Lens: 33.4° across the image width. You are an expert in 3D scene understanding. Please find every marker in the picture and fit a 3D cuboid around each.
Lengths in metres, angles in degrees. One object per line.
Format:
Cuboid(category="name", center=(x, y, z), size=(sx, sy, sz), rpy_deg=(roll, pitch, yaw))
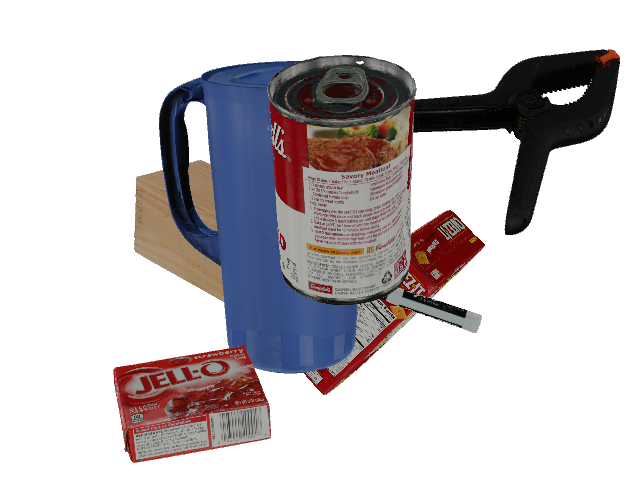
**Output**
Cuboid(category="marker", center=(0.096, 0.062, 1.035), size=(0.121, 0.020, 0.020), rpy_deg=(19, 1, 3))

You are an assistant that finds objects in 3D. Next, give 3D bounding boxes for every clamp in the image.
Cuboid(category="clamp", center=(0.166, -0.090, 0.839), size=(0.209, 0.036, 0.165), rpy_deg=(-25, 52, -19))

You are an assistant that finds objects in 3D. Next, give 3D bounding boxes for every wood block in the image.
Cuboid(category="wood block", center=(-0.087, -0.001, 1.067), size=(0.206, 0.090, 0.090), rpy_deg=(25, 31, 37))

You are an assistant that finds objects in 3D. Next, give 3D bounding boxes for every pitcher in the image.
Cuboid(category="pitcher", center=(-0.036, -0.022, 0.866), size=(0.144, 0.243, 0.149), rpy_deg=(-11, 21, -31))

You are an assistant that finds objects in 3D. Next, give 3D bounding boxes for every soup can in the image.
Cuboid(category="soup can", center=(0.011, -0.029, 0.513), size=(0.068, 0.102, 0.068), rpy_deg=(-2, 34, 1))

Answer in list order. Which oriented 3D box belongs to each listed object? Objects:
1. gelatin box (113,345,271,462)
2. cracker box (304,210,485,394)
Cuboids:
Cuboid(category="gelatin box", center=(-0.082, 0.101, 0.670), size=(0.089, 0.030, 0.073), rpy_deg=(-8, 25, -13))
Cuboid(category="cracker box", center=(0.078, 0.071, 1.269), size=(0.214, 0.072, 0.164), rpy_deg=(-48, -9, 31))
